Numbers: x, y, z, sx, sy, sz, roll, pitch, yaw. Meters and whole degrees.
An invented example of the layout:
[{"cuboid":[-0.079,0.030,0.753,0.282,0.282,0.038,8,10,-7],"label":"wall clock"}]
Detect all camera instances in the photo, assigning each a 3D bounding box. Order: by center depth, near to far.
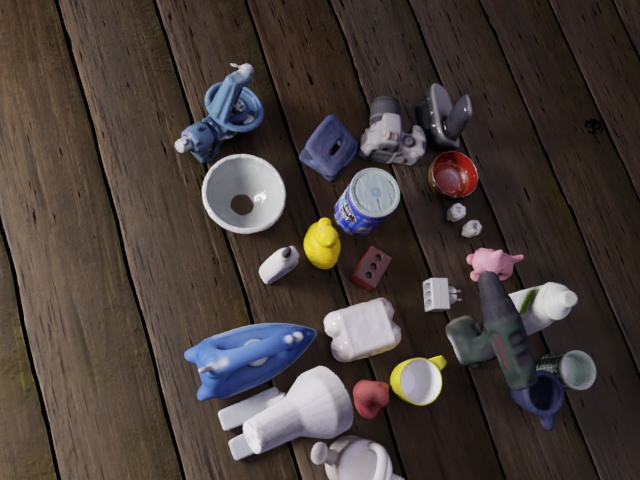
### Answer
[{"cuboid":[0.162,-0.248,1.264,0.143,0.100,0.137,7,74,-11],"label":"camera"}]

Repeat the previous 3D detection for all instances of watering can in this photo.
[{"cuboid":[0.069,0.406,1.016,0.173,0.194,0.101,0,75,-12],"label":"watering can"}]

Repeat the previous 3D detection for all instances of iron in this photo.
[{"cuboid":[-0.113,0.205,1.057,0.259,0.141,0.118,-18,80,-17],"label":"iron"}]

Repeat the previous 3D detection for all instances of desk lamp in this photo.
[{"cuboid":[-0.062,0.312,1.001,0.203,0.213,0.118,-21,80,-17],"label":"desk lamp"}]

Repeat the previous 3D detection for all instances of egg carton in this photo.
[{"cuboid":[0.086,0.181,1.147,0.150,0.069,0.107,-15,79,-16],"label":"egg carton"}]

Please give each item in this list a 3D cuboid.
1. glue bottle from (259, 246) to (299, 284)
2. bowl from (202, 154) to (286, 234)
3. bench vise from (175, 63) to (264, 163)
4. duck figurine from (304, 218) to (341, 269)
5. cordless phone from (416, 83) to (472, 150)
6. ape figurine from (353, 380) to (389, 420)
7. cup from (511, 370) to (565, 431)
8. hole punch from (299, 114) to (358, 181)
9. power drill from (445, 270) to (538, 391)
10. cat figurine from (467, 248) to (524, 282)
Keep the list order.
[{"cuboid":[-0.072,0.039,1.095,0.078,0.173,0.037,-31,83,-18],"label":"glue bottle"},{"cuboid":[-0.155,-0.085,1.162,0.167,0.074,0.167,3,74,-12],"label":"bowl"},{"cuboid":[-0.185,-0.243,1.122,0.121,0.219,0.207,31,71,-3],"label":"bench vise"},{"cuboid":[0.011,0.004,1.169,0.077,0.086,0.104,-3,76,-13],"label":"duck figurine"},{"cuboid":[0.288,-0.291,1.260,0.094,0.185,0.147,-7,77,-14],"label":"cordless phone"},{"cuboid":[0.105,0.304,1.106,0.078,0.092,0.076,-33,84,-18],"label":"ape figurine"},{"cuboid":[0.439,0.328,1.172,0.092,0.095,0.118,-6,76,-14],"label":"cup"},{"cuboid":[0.025,-0.197,1.225,0.101,0.091,0.109,36,71,-1],"label":"hole punch"},{"cuboid":[0.331,0.184,1.128,0.076,0.208,0.229,-22,81,-17],"label":"power drill"},{"cuboid":[0.372,0.048,1.222,0.128,0.117,0.067,-5,76,-14],"label":"cat figurine"}]
